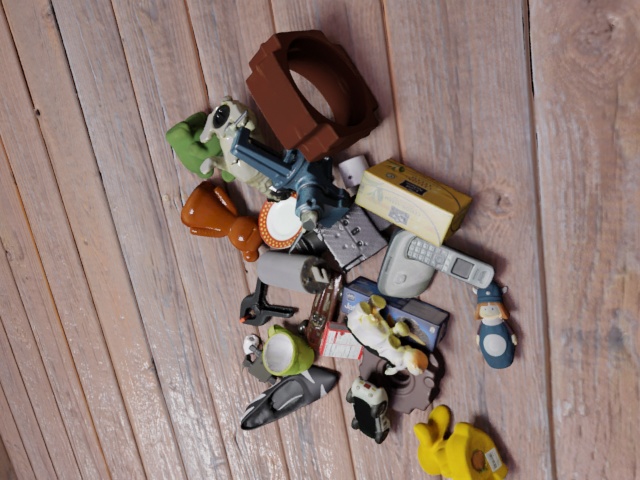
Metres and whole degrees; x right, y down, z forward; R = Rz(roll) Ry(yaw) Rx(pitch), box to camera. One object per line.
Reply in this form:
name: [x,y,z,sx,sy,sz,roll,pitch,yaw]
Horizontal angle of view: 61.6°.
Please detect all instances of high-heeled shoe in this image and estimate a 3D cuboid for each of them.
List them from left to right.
high-heeled shoe: [-0.078,0.364,1.223,0.249,0.145,0.086,-34,89,40]

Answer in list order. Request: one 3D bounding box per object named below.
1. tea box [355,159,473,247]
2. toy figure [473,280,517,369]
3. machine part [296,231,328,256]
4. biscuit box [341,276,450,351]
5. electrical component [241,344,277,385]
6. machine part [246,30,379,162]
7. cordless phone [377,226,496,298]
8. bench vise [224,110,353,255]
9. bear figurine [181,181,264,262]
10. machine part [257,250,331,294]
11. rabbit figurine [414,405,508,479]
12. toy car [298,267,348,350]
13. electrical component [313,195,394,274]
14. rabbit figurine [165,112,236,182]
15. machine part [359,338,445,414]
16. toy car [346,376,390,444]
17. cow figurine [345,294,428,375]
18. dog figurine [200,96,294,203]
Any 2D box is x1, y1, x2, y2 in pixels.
tea box: [0.158,-0.067,0.915,0.170,0.098,0.068,30,124,20]
toy figure: [0.302,0.144,0.928,0.064,0.058,0.154,-13,101,-2]
machine part: [-0.002,-0.003,1.091,0.139,0.039,0.084,-27,88,40]
biscuit box: [0.141,0.139,1.033,0.203,0.059,0.062,21,119,27]
electrical component: [-0.143,0.304,1.294,0.102,0.045,0.078,31,89,-11]
machine part: [-0.010,-0.240,0.895,0.087,0.201,0.201,-34,88,41]
cordless phone: [0.204,0.057,0.945,0.184,0.089,0.146,26,121,19]
bench vise: [-0.061,-0.120,0.928,0.240,0.224,0.129,28,142,-23]
bear figurine: [-0.202,-0.041,1.184,0.196,0.132,0.120,27,90,-11]
machine part: [-0.057,0.064,1.100,0.243,0.079,0.079,5,112,52]
rabbit figurine: [0.245,0.416,1.044,0.162,0.122,0.173,58,148,5]
toy car: [0.007,0.150,1.139,0.089,0.053,0.202,30,124,26]
electrical component: [0.069,-0.018,0.998,0.134,0.058,0.115,-37,88,15]
rabbit figurine: [-0.207,-0.197,1.109,0.170,0.121,0.159,-17,102,23]
machine part: [0.160,0.261,1.073,0.180,0.056,0.179,15,117,31]
toy car: [0.101,0.348,1.091,0.074,0.056,0.201,23,144,29]
cow figurine: [0.117,0.189,0.988,0.167,0.068,0.098,50,134,11]
dog figurine: [-0.125,-0.174,1.051,0.121,0.190,0.172,2,79,40]
